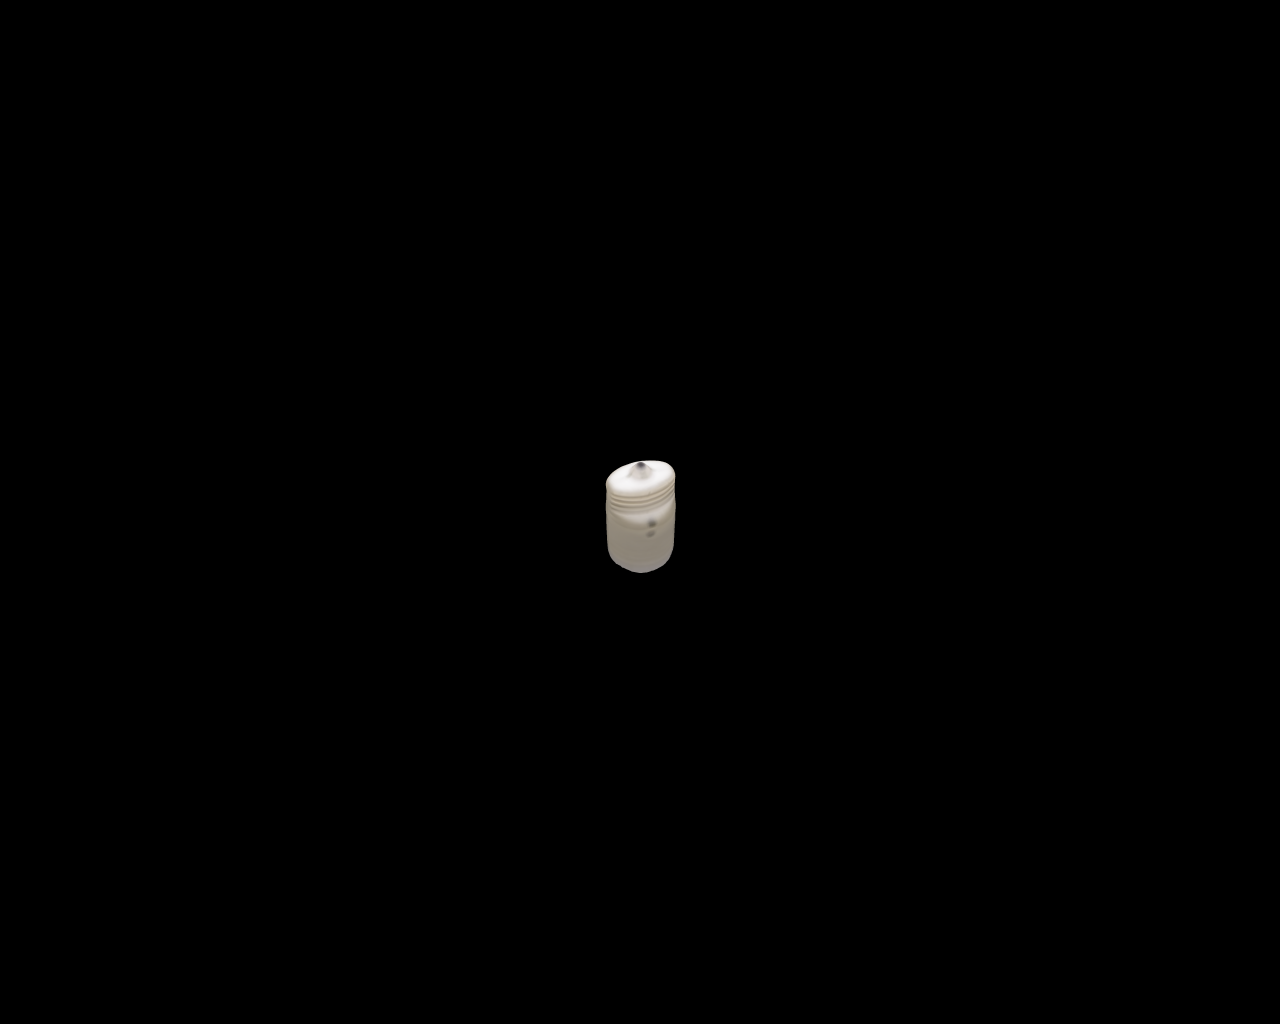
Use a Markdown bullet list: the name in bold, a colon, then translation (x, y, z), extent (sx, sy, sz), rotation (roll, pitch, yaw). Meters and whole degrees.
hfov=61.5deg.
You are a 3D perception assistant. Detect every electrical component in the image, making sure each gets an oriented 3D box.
- **electrical component**: translation (0.001, -0.003, 0.650), extent (0.043, 0.043, 0.080), rotation (0, -41, 0)
